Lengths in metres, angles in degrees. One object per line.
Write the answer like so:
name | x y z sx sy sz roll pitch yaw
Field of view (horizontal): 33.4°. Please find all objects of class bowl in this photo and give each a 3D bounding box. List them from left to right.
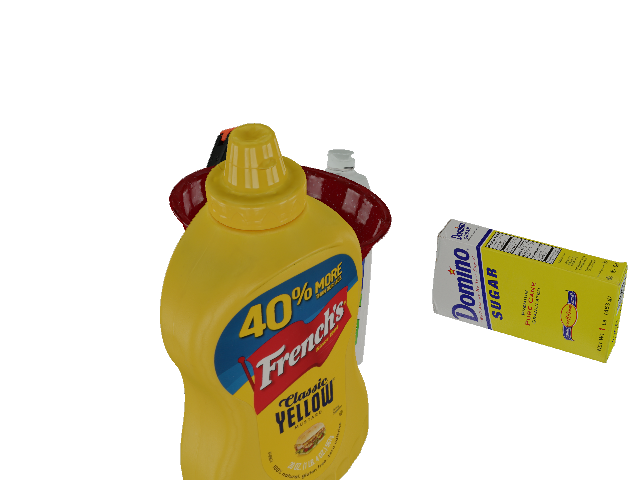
bowl | -0.031 -0.003 0.783 0.162 0.055 0.162 6 25 -3

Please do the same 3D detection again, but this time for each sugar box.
sugar box | 0.195 0.047 1.014 0.176 0.093 0.048 13 34 21

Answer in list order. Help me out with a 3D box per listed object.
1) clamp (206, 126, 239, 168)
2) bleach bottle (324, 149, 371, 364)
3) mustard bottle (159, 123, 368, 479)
clamp | -0.058 0.000 0.993 0.164 0.210 0.036 -4 0 -38
bleach bottle | 0.008 0.021 1.230 0.102 0.251 0.068 -2 16 -18
mustard bottle | -0.023 0.036 0.471 0.096 0.192 0.058 -27 41 -30
